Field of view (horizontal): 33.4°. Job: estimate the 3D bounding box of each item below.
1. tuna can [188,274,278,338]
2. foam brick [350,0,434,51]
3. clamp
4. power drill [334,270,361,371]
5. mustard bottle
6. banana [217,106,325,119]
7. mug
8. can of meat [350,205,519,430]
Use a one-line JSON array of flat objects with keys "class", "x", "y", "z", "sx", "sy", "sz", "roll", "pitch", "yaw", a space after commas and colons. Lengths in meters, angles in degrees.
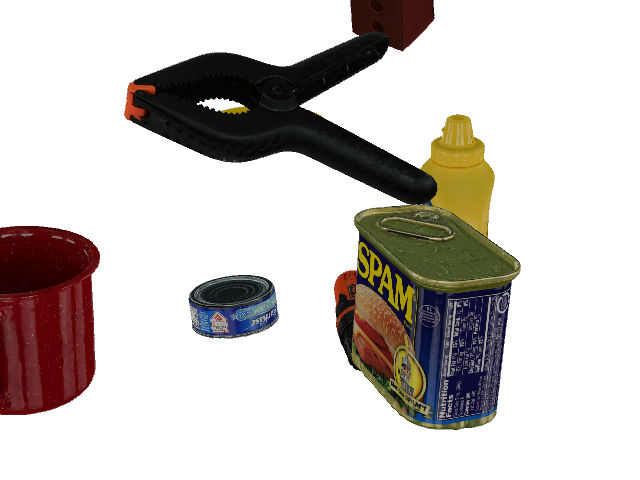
[{"class": "tuna can", "x": -0.085, "y": 0.063, "z": 1.042, "sx": 0.086, "sy": 0.034, "sz": 0.086, "roll": -5, "pitch": 18, "yaw": 2}, {"class": "foam brick", "x": 0.058, "y": -0.204, "z": 0.869, "sx": 0.053, "sy": 0.051, "sz": 0.078, "roll": 25, "pitch": -32, "yaw": 25}, {"class": "clamp", "x": -0.025, "y": -0.084, "z": 0.730, "sx": 0.209, "sy": 0.164, "sz": 0.036, "roll": -5, "pitch": -40, "yaw": -20}, {"class": "power drill", "x": 0.110, "y": 0.085, "z": 1.204, "sx": 0.187, "sy": 0.057, "sz": 0.184, "roll": -3, "pitch": 27, "yaw": -3}, {"class": "mustard bottle", "x": 0.107, "y": -0.007, "z": 0.850, "sx": 0.058, "sy": 0.192, "sz": 0.096, "roll": -1, "pitch": 26, "yaw": 0}, {"class": "banana", "x": -0.064, "y": -0.132, "z": 1.252, "sx": 0.198, "sy": 0.037, "sz": 0.069, "roll": 8, "pitch": 41, "yaw": 17}, {"class": "mug", "x": -0.174, "y": 0.052, "z": 0.607, "sx": 0.093, "sy": 0.081, "sz": 0.117, "roll": 5, "pitch": 25, "yaw": 4}, {"class": "can of meat", "x": 0.055, "y": 0.038, "z": 0.550, "sx": 0.057, "sy": 0.084, "sz": 0.102, "roll": -6, "pitch": 23, "yaw": -20}]
